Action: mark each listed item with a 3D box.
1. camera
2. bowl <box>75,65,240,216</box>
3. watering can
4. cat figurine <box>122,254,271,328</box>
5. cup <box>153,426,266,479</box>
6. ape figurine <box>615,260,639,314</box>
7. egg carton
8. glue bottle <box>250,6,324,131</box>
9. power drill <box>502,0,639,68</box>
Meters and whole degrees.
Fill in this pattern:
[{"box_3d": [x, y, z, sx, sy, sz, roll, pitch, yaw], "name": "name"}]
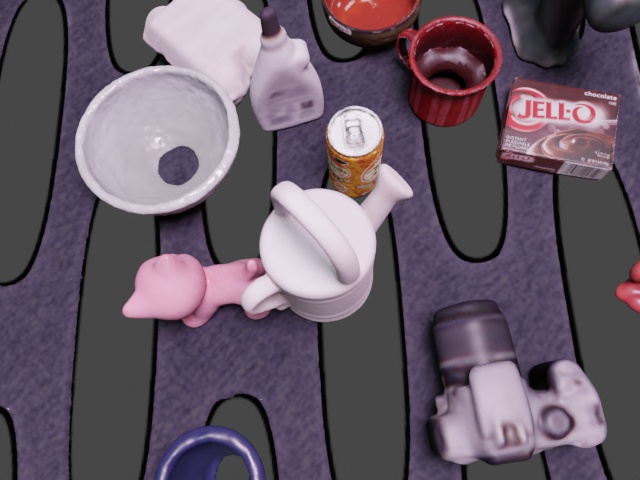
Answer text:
[{"box_3d": [0.161, 0.120, 0.505, 0.143, 0.101, 0.137, -10, 72, 0], "name": "camera"}, {"box_3d": [-0.161, -0.094, 0.603, 0.167, 0.075, 0.167, -1, 72, 3], "name": "bowl"}, {"box_3d": [0.003, 0.000, 0.502, 0.100, 0.194, 0.173, 28, 76, 11], "name": "watering can"}, {"box_3d": [-0.113, 0.041, 0.535, 0.128, 0.118, 0.067, -11, 72, -1], "name": "cat figurine"}, {"box_3d": [-0.093, 0.219, 0.490, 0.091, 0.095, 0.118, 34, 77, 13], "name": "cup"}, {"box_3d": [0.330, 0.047, 0.525, 0.076, 0.092, 0.078, -9, 72, 0], "name": "ape figurine"}, {"box_3d": [-0.120, -0.222, 0.644, 0.150, 0.069, 0.107, 41, 79, 14], "name": "egg carton"}, {"box_3d": [-0.039, -0.170, 0.569, 0.078, 0.173, 0.037, -14, 72, -1], "name": "glue bottle"}, {"box_3d": [0.250, -0.287, 0.573, 0.075, 0.208, 0.229, -11, 72, 0], "name": "power drill"}]
